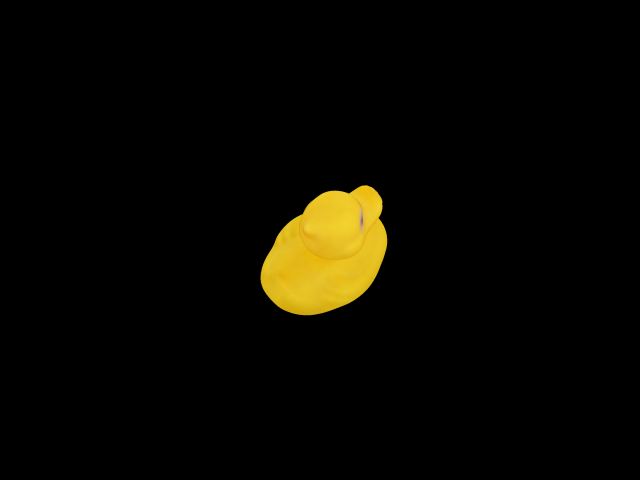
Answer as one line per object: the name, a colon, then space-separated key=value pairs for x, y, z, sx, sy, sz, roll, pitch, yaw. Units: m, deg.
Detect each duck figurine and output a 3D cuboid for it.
duck figurine: x=0.004 y=0.001 z=0.400 sx=0.105 sy=0.086 sz=0.077 roll=-36 pitch=71 yaw=-15
